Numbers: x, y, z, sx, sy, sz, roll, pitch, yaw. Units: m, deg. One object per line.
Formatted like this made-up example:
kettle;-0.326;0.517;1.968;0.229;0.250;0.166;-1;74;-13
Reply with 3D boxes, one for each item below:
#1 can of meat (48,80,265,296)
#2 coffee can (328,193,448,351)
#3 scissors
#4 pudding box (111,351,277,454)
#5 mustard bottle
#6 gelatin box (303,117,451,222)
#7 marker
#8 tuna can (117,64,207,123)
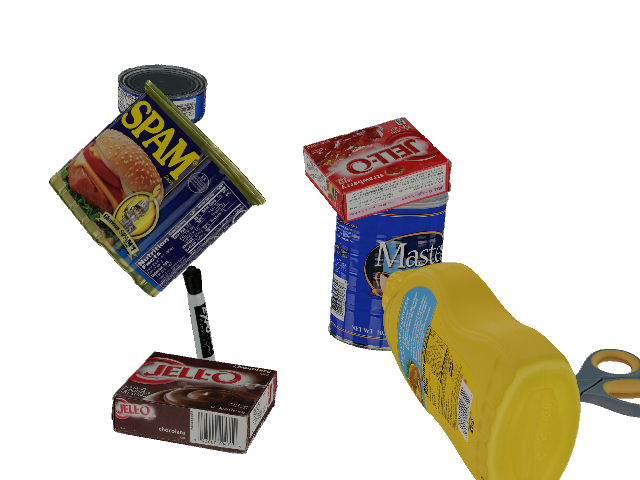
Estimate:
can of meat;-0.095;-0.030;0.609;0.102;0.084;0.057;45;-3;37
coffee can;0.062;0.020;0.999;0.103;0.140;0.103;3;14;-1
scissors;0.211;0.120;0.931;0.201;0.016;0.096;6;28;-4
pudding box;-0.100;0.129;0.866;0.113;0.039;0.090;9;19;10
mustard bottle;0.084;0.068;0.653;0.058;0.096;0.192;-8;27;-18
gelatin box;0.041;-0.054;0.790;0.089;0.030;0.073;-18;38;-16
marker;-0.127;0.081;1.121;0.020;0.121;0.020;-5;27;2
tuna can;-0.153;-0.140;1.034;0.086;0.034;0.086;5;28;-3
